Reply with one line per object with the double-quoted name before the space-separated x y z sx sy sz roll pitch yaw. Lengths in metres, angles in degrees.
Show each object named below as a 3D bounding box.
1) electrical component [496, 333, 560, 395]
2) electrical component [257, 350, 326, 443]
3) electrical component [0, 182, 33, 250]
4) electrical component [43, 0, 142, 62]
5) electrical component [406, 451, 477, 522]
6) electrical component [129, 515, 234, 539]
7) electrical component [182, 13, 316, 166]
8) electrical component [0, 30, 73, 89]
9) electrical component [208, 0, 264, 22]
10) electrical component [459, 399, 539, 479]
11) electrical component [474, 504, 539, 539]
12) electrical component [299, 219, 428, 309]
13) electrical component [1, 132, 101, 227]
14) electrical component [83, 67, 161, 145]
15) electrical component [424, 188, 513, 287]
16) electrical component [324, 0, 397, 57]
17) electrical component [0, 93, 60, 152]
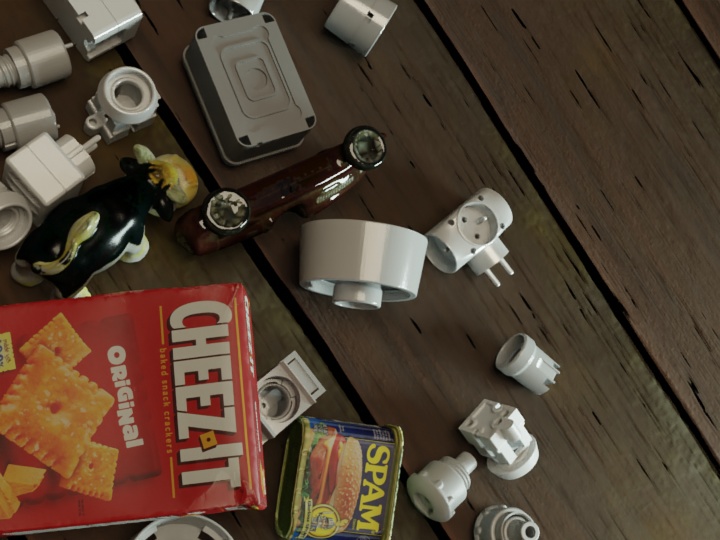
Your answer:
"electrical component" 0.152 0.086 0.970 0.046 0.040 0.040 38 66 -15
"electrical component" -0.074 0.107 0.860 0.081 0.064 0.042 -38 91 -26
"electrical component" -0.282 -0.047 0.816 0.048 0.066 0.055 -37 58 -25
"electrical component" -0.226 -0.230 0.895 0.056 0.050 0.089 -36 92 -25
"electrical component" 0.074 0.179 0.912 0.062 0.048 0.048 -37 91 -32
"electrical component" -0.138 0.236 0.815 0.099 0.064 0.099 11 59 -18
"electrical component" -0.097 -0.153 0.923 0.078 0.057 0.113 -20 84 -25
"electrical component" -0.270 -0.165 0.866 0.078 0.040 0.040 -26 87 -25
"electrical component" -0.118 -0.265 0.951 0.079 0.044 0.077 23 69 -15
"electrical component" 0.123 0.148 0.932 0.048 0.066 0.055 -45 115 -21
"electrical component" 0.129 0.222 0.912 0.048 0.062 0.048 6 74 -20
"electrical component" 0.000 0.000 0.897 0.108 0.108 0.060 10 79 -19
"electrical component" -0.235 -0.080 0.844 0.077 0.066 0.047 -43 94 -25
"electrical component" -0.193 -0.136 0.881 0.066 0.055 0.048 -30 89 -25
"electrical component" 0.109 -0.022 0.977 0.077 0.044 0.079 -39 92 -25
"electrical component" 0.000 -0.231 0.984 0.047 0.055 0.055 32 67 -7
"electrical component" -0.276 -0.112 0.850 0.078 0.040 0.040 -22 85 -25
